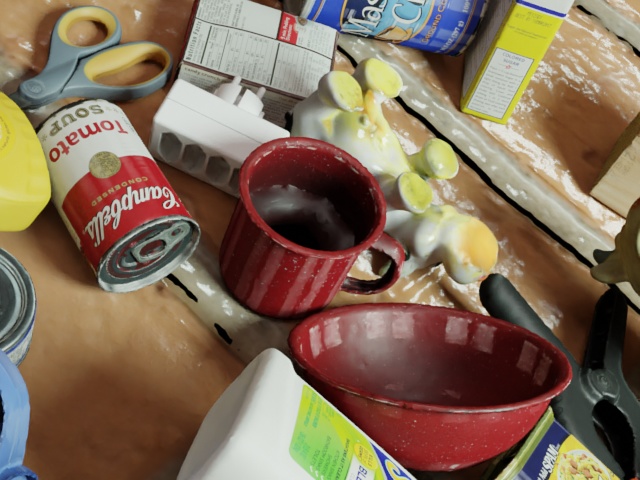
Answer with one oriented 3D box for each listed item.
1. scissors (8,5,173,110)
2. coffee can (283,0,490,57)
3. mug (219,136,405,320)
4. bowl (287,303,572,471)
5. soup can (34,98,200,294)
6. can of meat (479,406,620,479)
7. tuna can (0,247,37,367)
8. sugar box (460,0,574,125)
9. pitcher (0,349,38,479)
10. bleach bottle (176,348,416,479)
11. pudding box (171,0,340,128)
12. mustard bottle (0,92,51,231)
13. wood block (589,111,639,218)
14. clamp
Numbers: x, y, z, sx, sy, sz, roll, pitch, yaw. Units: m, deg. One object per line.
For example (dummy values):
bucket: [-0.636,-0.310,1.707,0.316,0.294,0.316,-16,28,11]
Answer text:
scissors: [-0.196,-0.114,0.723,0.201,0.016,0.096,-18,61,-32]
coffee can: [0.052,-0.207,0.840,0.140,0.103,0.103,8,51,-16]
mug: [-0.004,0.001,0.666,0.117,0.082,0.093,21,49,-6]
bowl: [0.060,0.087,0.613,0.162,0.055,0.162,4,15,-1]
soup can: [-0.126,-0.028,0.649,0.068,0.069,0.102,-19,62,-33]
can of meat: [0.134,0.155,0.605,0.084,0.058,0.101,43,30,10]
tuna can: [-0.200,0.040,0.587,0.086,0.034,0.086,11,50,-14]
sugar box: [0.160,-0.183,0.815,0.048,0.176,0.093,18,48,-7]
pitcher: [-0.250,0.085,0.464,0.243,0.145,0.149,32,52,8]
bleach bottle: [0.047,0.166,0.537,0.250,0.068,0.102,38,22,-7]
pudding box: [-0.046,-0.131,0.783,0.113,0.039,0.090,15,50,-8]
mustard bottle: [-0.243,-0.051,0.573,0.191,0.058,0.096,1,53,-54]
wood block: [0.328,-0.029,0.821,0.206,0.090,0.090,34,49,5]
clamp: [0.180,0.095,0.697,0.120,0.039,0.171,-5,62,-27]
